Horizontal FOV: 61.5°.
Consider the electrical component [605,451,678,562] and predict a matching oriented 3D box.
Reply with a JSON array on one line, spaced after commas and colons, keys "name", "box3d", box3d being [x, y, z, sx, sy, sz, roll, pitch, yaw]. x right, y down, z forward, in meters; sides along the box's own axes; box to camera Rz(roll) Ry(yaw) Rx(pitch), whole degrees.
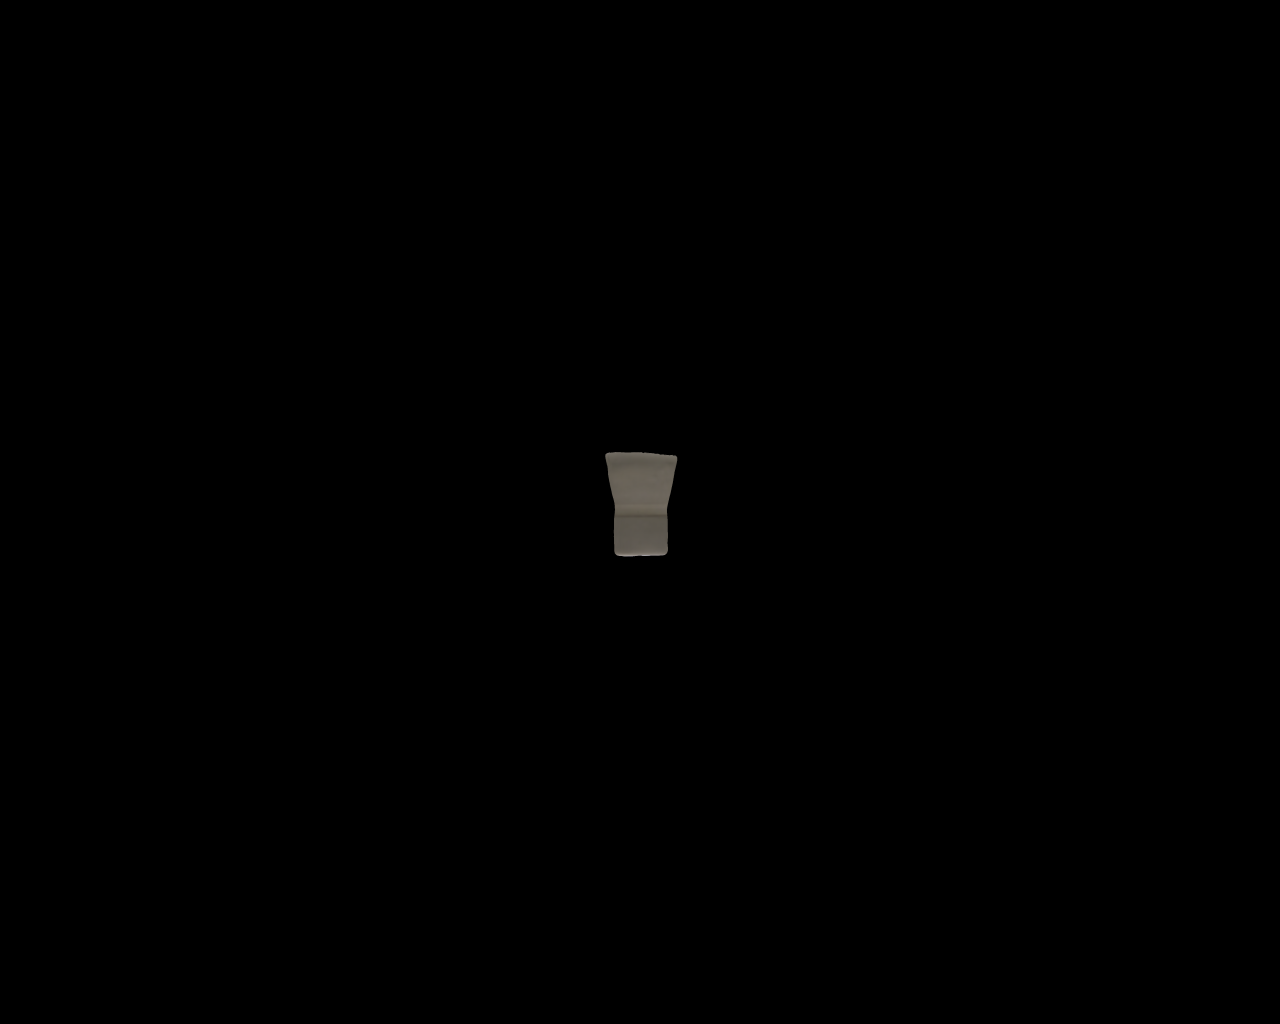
[{"name": "electrical component", "box3d": [0.001, -0.003, 0.650, 0.044, 0.065, 0.044, 0, -2, 0]}]
